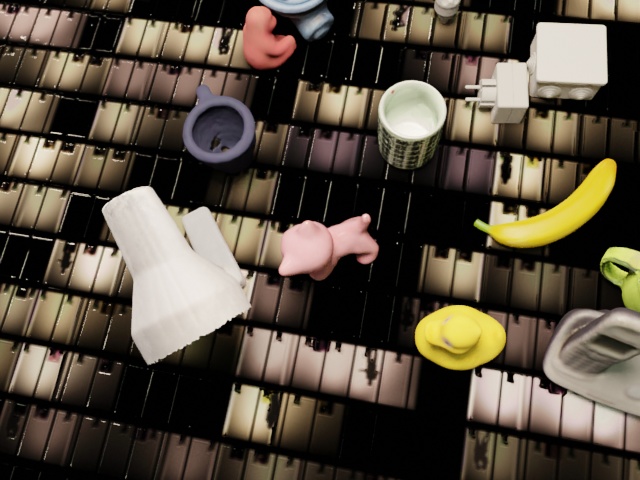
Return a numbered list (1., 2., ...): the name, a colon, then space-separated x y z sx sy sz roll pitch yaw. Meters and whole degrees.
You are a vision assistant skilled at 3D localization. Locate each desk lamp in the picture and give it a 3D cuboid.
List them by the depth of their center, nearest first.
1. desk lamp: -0.159 0.038 0.644 0.118 0.213 0.203 -29 74 -3

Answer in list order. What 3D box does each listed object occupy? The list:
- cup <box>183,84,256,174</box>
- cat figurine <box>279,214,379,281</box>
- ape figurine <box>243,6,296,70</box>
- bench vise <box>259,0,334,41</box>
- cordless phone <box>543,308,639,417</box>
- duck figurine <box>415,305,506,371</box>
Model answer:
1. cup: -0.128 -0.138 0.754 0.091 0.095 0.117 -25 73 -2
2. cat figurine: 0.006 0.002 0.690 0.128 0.118 0.067 -23 73 -2
3. ape figurine: -0.077 -0.286 0.793 0.076 0.092 0.077 -37 74 -6
4. bench vise: -0.070 -0.387 0.755 0.207 0.220 0.121 35 80 13
5. cordless phone: 0.327 0.122 0.594 0.147 0.185 0.094 19 76 10
6. duck figurine: 0.165 0.110 0.663 0.104 0.086 0.077 1 74 5
